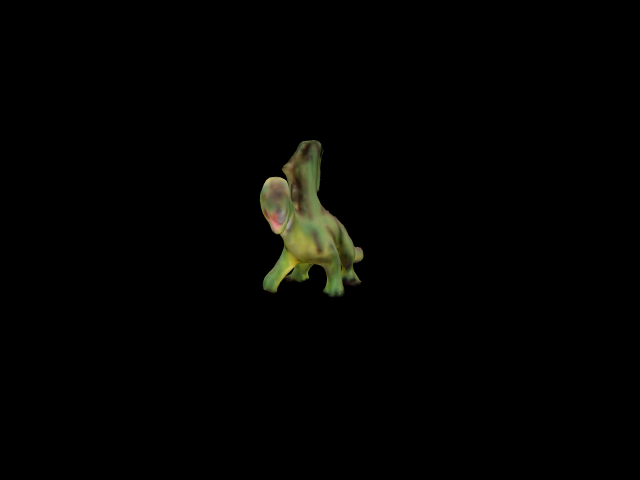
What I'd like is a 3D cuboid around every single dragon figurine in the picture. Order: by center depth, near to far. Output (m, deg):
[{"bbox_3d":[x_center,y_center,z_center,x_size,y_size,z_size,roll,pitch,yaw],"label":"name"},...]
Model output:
[{"bbox_3d":[0.003,-0.043,0.850,0.122,0.241,0.413,3,10,19],"label":"dragon figurine"}]
